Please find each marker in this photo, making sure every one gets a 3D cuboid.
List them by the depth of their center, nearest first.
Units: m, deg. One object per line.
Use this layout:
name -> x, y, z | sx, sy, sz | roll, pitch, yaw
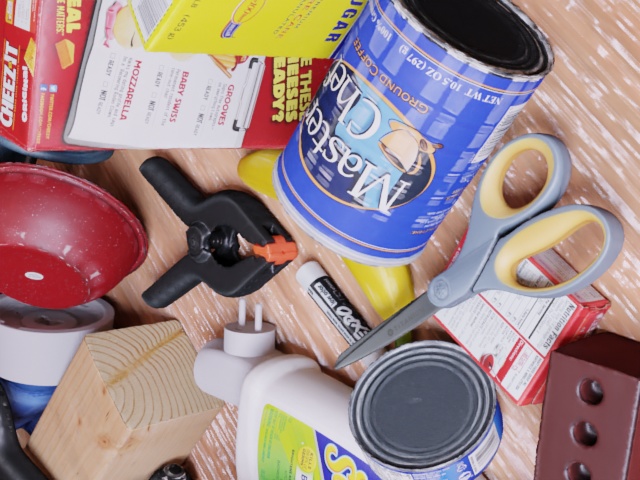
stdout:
marker -> 0.024, 0.060, 0.699 | 0.121, 0.020, 0.020 | 50, 129, 32

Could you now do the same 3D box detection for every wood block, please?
wood block -> -0.175, 0.168, 0.883 | 0.090, 0.090, 0.206 | 57, 132, 27

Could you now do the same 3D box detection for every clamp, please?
clamp -> -0.085, -0.009, 0.799 | 0.172, 0.039, 0.120 | -5, 97, 45
clamp -> -0.280, 0.185, 0.900 | 0.165, 0.036, 0.210 | -46, 69, 40

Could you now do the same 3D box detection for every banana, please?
banana -> 0.005, -0.010, 0.698 | 0.198, 0.037, 0.070 | 51, 128, 32

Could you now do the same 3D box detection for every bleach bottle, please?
bleach bottle -> 0.052, 0.156, 0.649 | 0.251, 0.067, 0.102 | 19, 110, 43

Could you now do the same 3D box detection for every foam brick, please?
foam brick -> 0.148, 0.093, 0.539 | 0.053, 0.051, 0.078 | 17, 107, 46

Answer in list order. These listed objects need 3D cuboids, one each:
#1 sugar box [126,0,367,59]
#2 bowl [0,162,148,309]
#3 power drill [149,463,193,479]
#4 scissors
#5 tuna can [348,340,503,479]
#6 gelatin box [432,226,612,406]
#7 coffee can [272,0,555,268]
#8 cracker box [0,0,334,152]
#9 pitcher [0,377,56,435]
sugar box -> -0.010, -0.143, 0.592 | 0.093, 0.175, 0.048 | -41, 62, 44
bowl -> -0.224, 0.009, 0.865 | 0.162, 0.162, 0.055 | -35, 35, 45
power drill -> -0.092, 0.293, 0.834 | 0.188, 0.057, 0.184 | 37, 125, 42
scissors -> 0.073, 0.007, 0.591 | 0.202, 0.016, 0.096 | -20, 71, 42
tuna can -> 0.061, 0.102, 0.614 | 0.086, 0.086, 0.033 | 36, 159, 40
gelatin box -> 0.108, 0.036, 0.594 | 0.089, 0.030, 0.073 | 47, 126, 35
coffee can -> 0.048, -0.069, 0.592 | 0.103, 0.102, 0.140 | 55, 131, 29
cracker box -> -0.087, -0.140, 0.652 | 0.072, 0.213, 0.164 | 27, 114, 45
pitcher -> -0.325, 0.147, 1.036 | 0.243, 0.149, 0.145 | -30, 58, 43
